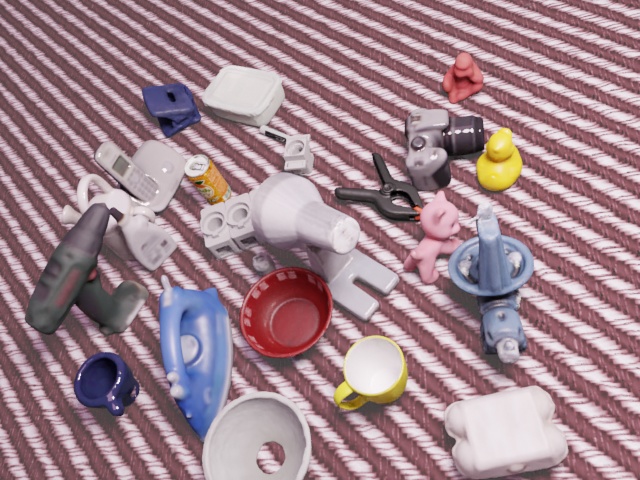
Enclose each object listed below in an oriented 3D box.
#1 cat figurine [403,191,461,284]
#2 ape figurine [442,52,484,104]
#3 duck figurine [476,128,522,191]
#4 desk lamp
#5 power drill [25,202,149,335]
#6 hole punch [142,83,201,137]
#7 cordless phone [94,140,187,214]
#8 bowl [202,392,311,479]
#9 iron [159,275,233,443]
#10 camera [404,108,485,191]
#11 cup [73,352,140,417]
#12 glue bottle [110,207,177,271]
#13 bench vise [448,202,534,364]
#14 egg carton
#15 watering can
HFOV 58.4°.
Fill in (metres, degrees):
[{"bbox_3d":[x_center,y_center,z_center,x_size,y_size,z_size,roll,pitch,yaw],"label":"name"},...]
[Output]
[{"bbox_3d":[0.183,-0.010,0.927,0.067,0.118,0.128,29,73,30],"label":"cat figurine"},{"bbox_3d":[0.274,-0.318,1.094,0.077,0.092,0.076,15,66,25],"label":"ape figurine"},{"bbox_3d":[0.308,-0.144,0.986,0.077,0.086,0.105,13,66,24],"label":"duck figurine"},{"bbox_3d":[0.008,0.003,0.917,0.202,0.214,0.118,30,73,30],"label":"desk lamp"},{"bbox_3d":[-0.397,0.073,1.006,0.075,0.209,0.230,20,68,27],"label":"power drill"},{"bbox_3d":[-0.332,-0.305,1.278,0.101,0.091,0.108,-29,56,0],"label":"hole punch"},{"bbox_3d":[-0.359,-0.154,1.141,0.094,0.185,0.148,10,64,22],"label":"cordless phone"},{"bbox_3d":[-0.083,0.315,0.846,0.167,0.075,0.167,-8,59,13],"label":"bowl"},{"bbox_3d":[-0.217,0.185,0.924,0.118,0.142,0.258,-17,57,7],"label":"iron"},{"bbox_3d":[0.223,-0.176,1.022,0.136,0.101,0.143,-4,60,16],"label":"camera"},{"bbox_3d":[-0.337,0.252,0.951,0.092,0.095,0.117,-39,57,-7],"label":"cup"},{"bbox_3d":[-0.335,-0.012,1.058,0.037,0.173,0.078,35,76,31],"label":"glue bottle"},{"bbox_3d":[0.257,0.055,0.804,0.121,0.220,0.207,-25,56,2],"label":"bench vise"},{"bbox_3d":[0.249,0.262,0.776,0.150,0.069,0.107,-16,57,8],"label":"egg carton"},{"bbox_3d":[-0.404,-0.045,1.086,0.173,0.194,0.100,-24,56,3],"label":"watering can"}]
